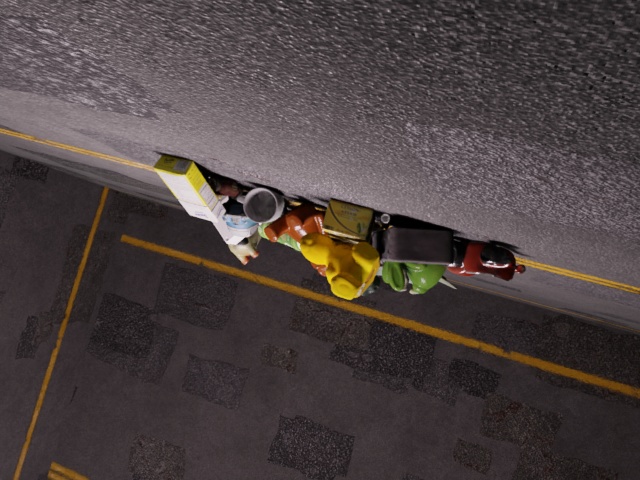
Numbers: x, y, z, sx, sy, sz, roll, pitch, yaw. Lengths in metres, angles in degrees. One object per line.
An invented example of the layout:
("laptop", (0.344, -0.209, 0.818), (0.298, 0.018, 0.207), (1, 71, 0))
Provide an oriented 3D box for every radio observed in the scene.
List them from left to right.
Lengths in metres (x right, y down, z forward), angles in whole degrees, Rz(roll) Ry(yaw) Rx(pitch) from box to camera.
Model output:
("radio", (0.193, 0.015, 1.163), (0.131, 0.073, 0.229), (3, 176, -5))

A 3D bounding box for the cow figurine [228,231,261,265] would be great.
("cow figurine", (-0.218, -0.039, 1.589), (0.085, 0.195, 0.127), (-26, 121, 38))

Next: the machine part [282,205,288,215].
("machine part", (-0.100, -0.072, 1.395), (0.084, 0.039, 0.139), (59, 176, -10))

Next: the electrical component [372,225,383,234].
("electrical component", (0.132, -0.028, 1.364), (0.063, 0.021, 0.094), (14, 176, 25))

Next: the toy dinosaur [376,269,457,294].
("toy dinosaur", (0.204, 0.067, 1.638), (0.405, 0.192, 0.131), (-1, 170, 2))

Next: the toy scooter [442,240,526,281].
("toy scooter", (0.352, 0.046, 1.136), (0.135, 0.075, 0.184), (16, 172, -28))

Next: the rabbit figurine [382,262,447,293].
("rabbit figurine", (0.221, 0.050, 1.374), (0.170, 0.159, 0.121), (32, -178, -15))

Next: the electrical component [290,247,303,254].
("electrical component", (-0.003, -0.005, 1.502), (0.115, 0.058, 0.134), (19, 142, -42))

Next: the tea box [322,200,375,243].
("tea box", (0.066, -0.034, 1.173), (0.098, 0.068, 0.169), (15, 178, 7))

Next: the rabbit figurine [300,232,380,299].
("rabbit figurine", (0.040, 0.035, 1.156), (0.173, 0.121, 0.162), (28, -171, 12))

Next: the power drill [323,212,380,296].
("power drill", (0.076, 0.032, 1.386), (0.086, 0.207, 0.232), (-34, -141, -29))

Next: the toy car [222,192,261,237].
("toy car", (-0.190, -0.059, 1.363), (0.109, 0.102, 0.162), (6, -157, 6))

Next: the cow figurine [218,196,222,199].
("cow figurine", (-0.327, -0.132, 1.480), (0.098, 0.068, 0.167), (22, 176, -1))

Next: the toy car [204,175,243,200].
("toy car", (-0.278, -0.132, 1.312), (0.202, 0.053, 0.089), (8, 178, 38))

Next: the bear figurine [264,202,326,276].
("bear figurine", (-0.022, 0.014, 1.289), (0.120, 0.195, 0.132), (-21, -168, 38))

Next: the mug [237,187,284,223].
("mug", (-0.134, -0.082, 1.257), (0.110, 0.080, 0.107), (10, -175, 14))
